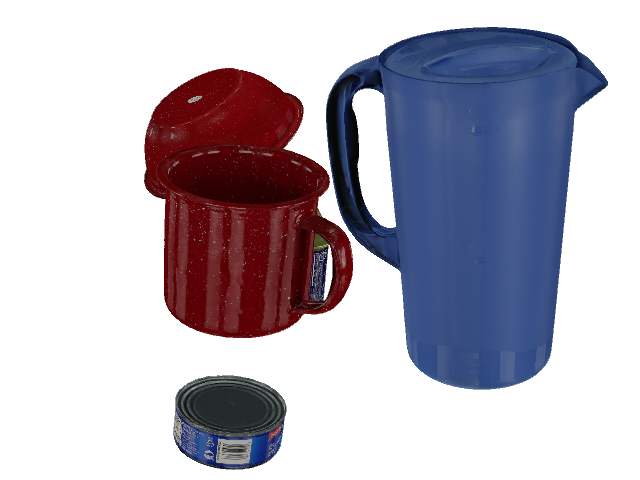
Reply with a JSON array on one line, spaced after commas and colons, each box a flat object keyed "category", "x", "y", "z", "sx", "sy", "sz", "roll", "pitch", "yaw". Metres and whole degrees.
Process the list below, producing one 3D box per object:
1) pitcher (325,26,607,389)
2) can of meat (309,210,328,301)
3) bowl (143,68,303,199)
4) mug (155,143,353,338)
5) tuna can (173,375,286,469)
[{"category": "pitcher", "x": 0.101, "y": -0.022, "z": 0.756, "sx": 0.144, "sy": 0.243, "sz": 0.149, "roll": -18, "pitch": 29, "yaw": -27}, {"category": "can of meat", "x": -0.028, "y": 0.013, "z": 1.126, "sx": 0.057, "sy": 0.084, "sz": 0.102, "roll": -6, "pitch": 35, "yaw": -15}, {"category": "bowl", "x": -0.099, "y": -0.107, "z": 0.960, "sx": 0.162, "sy": 0.055, "sz": 0.162, "roll": -20, "pitch": 32, "yaw": 13}, {"category": "mug", "x": -0.034, "y": 0.004, "z": 0.579, "sx": 0.117, "sy": 0.081, "sz": 0.093, "roll": 18, "pitch": 28, "yaw": 26}, {"category": "tuna can", "x": -0.070, "y": 0.140, "z": 0.824, "sx": 0.086, "sy": 0.034, "sz": 0.086, "roll": 7, "pitch": 22, "yaw": -3}]
